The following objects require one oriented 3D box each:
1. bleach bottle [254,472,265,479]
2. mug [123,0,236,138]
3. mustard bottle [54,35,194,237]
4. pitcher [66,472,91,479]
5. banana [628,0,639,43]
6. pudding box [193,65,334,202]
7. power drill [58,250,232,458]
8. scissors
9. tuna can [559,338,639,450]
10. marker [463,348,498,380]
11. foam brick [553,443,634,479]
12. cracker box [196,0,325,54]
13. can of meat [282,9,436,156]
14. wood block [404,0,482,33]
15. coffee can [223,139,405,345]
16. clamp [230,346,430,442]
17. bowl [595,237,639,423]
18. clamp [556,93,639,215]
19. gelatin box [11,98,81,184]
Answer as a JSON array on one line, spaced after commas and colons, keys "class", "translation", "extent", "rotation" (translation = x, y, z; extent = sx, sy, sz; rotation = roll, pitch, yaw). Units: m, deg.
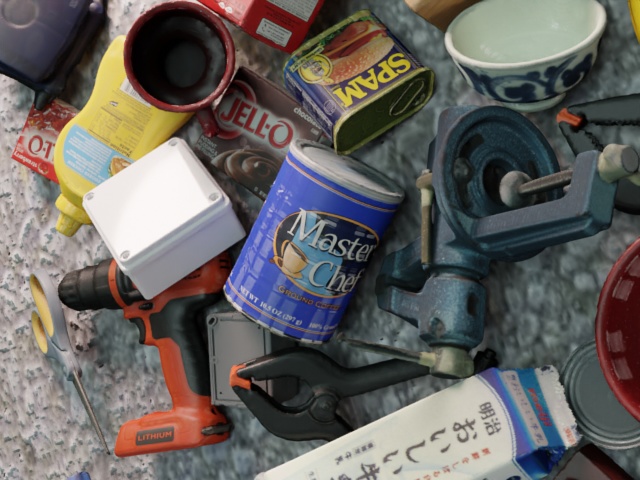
[{"class": "bleach bottle", "translation": [0.048, 0.255, 0.875], "extent": [0.251, 0.068, 0.102], "rotation": [25, 96, 28]}, {"class": "mug", "translation": [-0.115, -0.143, 0.922], "extent": [0.093, 0.081, 0.117], "rotation": [-27, 96, -4]}, {"class": "mustard bottle", "translation": [-0.194, -0.087, 1.001], "extent": [0.096, 0.058, 0.192], "rotation": [32, 97, 1]}, {"class": "pitcher", "translation": [-0.151, 0.318, 0.935], "extent": [0.243, 0.144, 0.149], "rotation": [9, 125, 24]}, {"class": "banana", "translation": [0.266, -0.191, 0.805], "extent": [0.070, 0.037, 0.198], "rotation": [-14, 82, 11]}, {"class": "pudding box", "translation": [-0.047, -0.090, 0.951], "extent": [0.114, 0.039, 0.090], "rotation": [36, 103, 24]}, {"class": "power drill", "translation": [-0.159, 0.103, 0.986], "extent": [0.185, 0.057, 0.187], "rotation": [-11, 83, 26]}, {"class": "scissors", "translation": [-0.242, 0.124, 1.017], "extent": [0.202, 0.016, 0.096], "rotation": [66, 150, 19]}, {"class": "tuna can", "translation": [0.226, 0.114, 0.808], "extent": [0.086, 0.033, 0.086], "rotation": [-1, 87, 26]}, {"class": "marker", "translation": [0.111, 0.142, 0.872], "extent": [0.020, 0.020, 0.121], "rotation": [32, 102, 24]}, {"class": "foam brick", "translation": [0.212, 0.199, 0.801], "extent": [0.078, 0.051, 0.053], "rotation": [41, 105, 22]}, {"class": "cracker box", "translation": [-0.035, -0.286, 0.907], "extent": [0.164, 0.072, 0.214], "rotation": [41, 107, 47]}, {"class": "can of meat", "translation": [0.030, -0.133, 0.890], "extent": [0.102, 0.057, 0.084], "rotation": [-33, 66, -13]}, {"class": "wood block", "translation": [0.136, -0.274, 0.842], "extent": [0.206, 0.090, 0.090], "rotation": [-44, 70, 17]}, {"class": "coffee can", "translation": [-0.006, 0.001, 0.885], "extent": [0.103, 0.102, 0.140], "rotation": [33, 106, 24]}, {"class": "clamp", "translation": [0.008, 0.144, 0.884], "extent": [0.171, 0.039, 0.120], "rotation": [7, 89, 0]}, {"class": "bowl", "translation": [0.276, 0.063, 0.735], "extent": [0.162, 0.055, 0.162], "rotation": [-7, 78, 35]}, {"class": "clamp", "translation": [0.270, -0.041, 0.793], "extent": [0.210, 0.036, 0.164], "rotation": [22, 99, 25]}, {"class": "gelatin box", "translation": [-0.256, -0.096, 1.060], "extent": [0.089, 0.030, 0.073], "rotation": [28, 100, 25]}]
